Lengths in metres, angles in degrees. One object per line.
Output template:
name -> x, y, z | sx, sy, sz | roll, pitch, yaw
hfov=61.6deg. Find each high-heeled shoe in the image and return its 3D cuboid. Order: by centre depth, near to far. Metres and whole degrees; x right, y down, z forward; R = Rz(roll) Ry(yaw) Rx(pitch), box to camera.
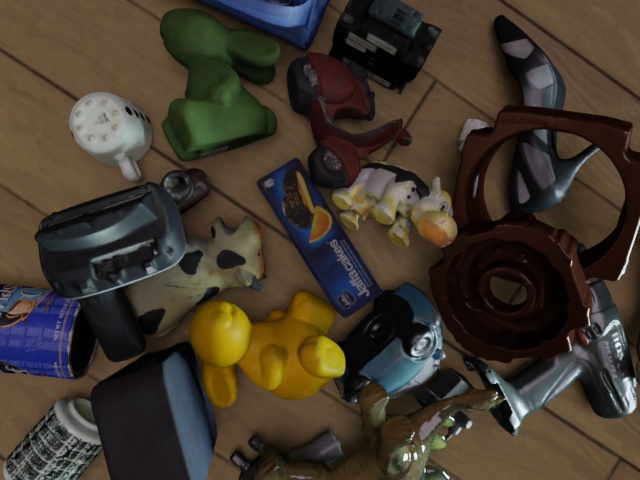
high-heeled shoe -> 0.259, -0.161, 0.710 | 0.145, 0.086, 0.249 | -37, 74, 26

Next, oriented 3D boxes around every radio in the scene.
radio -> -0.169, 0.190, 0.581 | 0.073, 0.229, 0.131 | -17, 88, -9

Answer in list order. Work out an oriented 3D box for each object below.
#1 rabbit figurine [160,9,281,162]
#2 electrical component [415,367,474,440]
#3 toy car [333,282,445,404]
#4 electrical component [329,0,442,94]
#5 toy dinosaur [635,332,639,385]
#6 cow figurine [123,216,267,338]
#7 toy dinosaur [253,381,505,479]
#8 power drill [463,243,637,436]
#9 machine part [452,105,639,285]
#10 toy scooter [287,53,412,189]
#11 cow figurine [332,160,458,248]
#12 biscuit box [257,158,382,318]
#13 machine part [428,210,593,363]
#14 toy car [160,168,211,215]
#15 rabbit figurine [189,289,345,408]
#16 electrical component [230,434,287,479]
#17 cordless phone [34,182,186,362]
rabbit figurine -> -0.124, -0.197, 0.637 | 0.159, 0.121, 0.170 | -18, 94, -11
electrical component -> 0.163, 0.209, 0.680 | 0.078, 0.045, 0.102 | -41, 133, 3
toy car -> 0.095, 0.143, 0.668 | 0.102, 0.109, 0.161 | 40, 95, -28
electrical component -> 0.077, -0.241, 0.647 | 0.115, 0.134, 0.058 | 27, 86, -5
toy dinosaur -> 0.478, 0.071, 0.685 | 0.131, 0.192, 0.404 | 18, 110, 37
cow figurine -> -0.150, 0.042, 0.651 | 0.195, 0.085, 0.127 | -40, 102, 2
toy dinosaur -> 0.021, 0.316, 0.628 | 0.471, 0.105, 0.198 | -37, 121, 10
power drill -> 0.297, 0.141, 0.700 | 0.207, 0.086, 0.232 | -26, 92, -11
machine part -> 0.266, -0.049, 0.631 | 0.202, 0.087, 0.200 | 17, 115, 29
toy scooter -> 0.039, -0.153, 0.665 | 0.135, 0.075, 0.184 | -11, 74, -12
cow figurine -> 0.102, -0.046, 0.645 | 0.098, 0.168, 0.068 | -50, 136, -22
biscuit box -> -0.001, -0.002, 0.678 | 0.063, 0.059, 0.202 | -33, 93, -4
machine part -> 0.215, 0.054, 0.613 | 0.180, 0.056, 0.179 | 12, 114, 29
toy car -> -0.221, -0.022, 0.644 | 0.202, 0.089, 0.053 | -33, 98, -4
rabbit figurine -> -0.081, 0.120, 0.634 | 0.173, 0.122, 0.162 | 26, 130, -35
electrical component -> -0.067, 0.294, 0.682 | 0.063, 0.021, 0.094 | -43, 93, 16
cordless phone -> -0.206, 0.043, 0.581 | 0.147, 0.089, 0.184 | -19, 111, -5
